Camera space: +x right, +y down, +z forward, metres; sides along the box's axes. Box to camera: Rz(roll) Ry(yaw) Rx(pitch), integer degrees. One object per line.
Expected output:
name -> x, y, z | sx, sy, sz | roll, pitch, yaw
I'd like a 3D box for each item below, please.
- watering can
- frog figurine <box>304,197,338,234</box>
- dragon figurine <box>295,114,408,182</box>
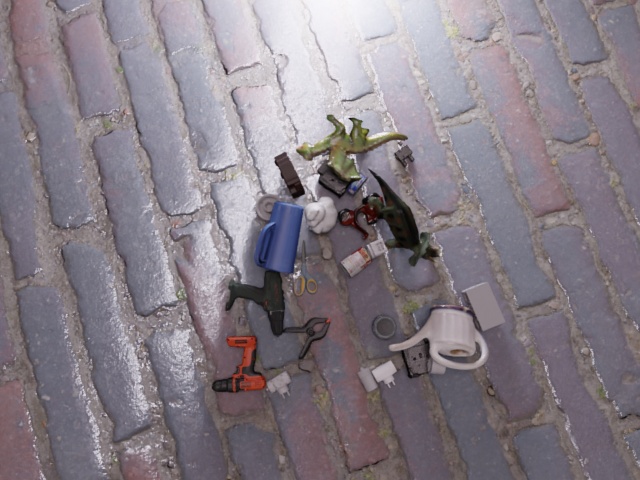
watering can -> 0.409, 0.318, 1.755 | 0.347, 0.101, 0.230 | 12, 54, -4
frog figurine -> 0.006, -0.092, 1.833 | 0.123, 0.158, 0.138 | 29, 81, 1
dragon figurine -> 0.117, -0.321, 1.882 | 0.410, 0.120, 0.246 | 9, 74, -4
